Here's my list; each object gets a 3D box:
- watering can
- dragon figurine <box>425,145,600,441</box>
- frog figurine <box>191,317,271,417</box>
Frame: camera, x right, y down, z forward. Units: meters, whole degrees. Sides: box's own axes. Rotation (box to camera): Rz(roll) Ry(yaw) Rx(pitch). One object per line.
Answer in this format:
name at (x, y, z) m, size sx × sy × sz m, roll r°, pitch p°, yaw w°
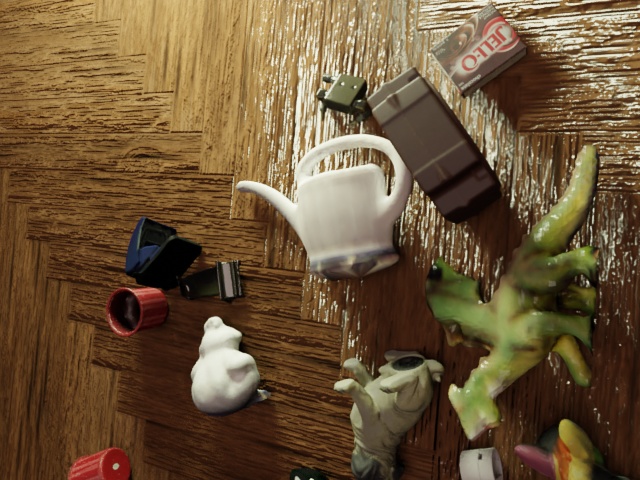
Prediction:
watering can at (0.003, -0.043, 0.848) m, size 0.345 × 0.104 × 0.225 m, roll -13°, pitch 83°, yaw 36°
dragon figurine at (0.259, 0.069, 0.724) m, size 0.242 × 0.121 × 0.415 m, roll 0°, pitch 74°, yaw 32°
frog figurine at (-0.173, 0.218, 0.903) m, size 0.136 × 0.124 × 0.159 m, roll -14°, pitch 94°, yaw 43°
